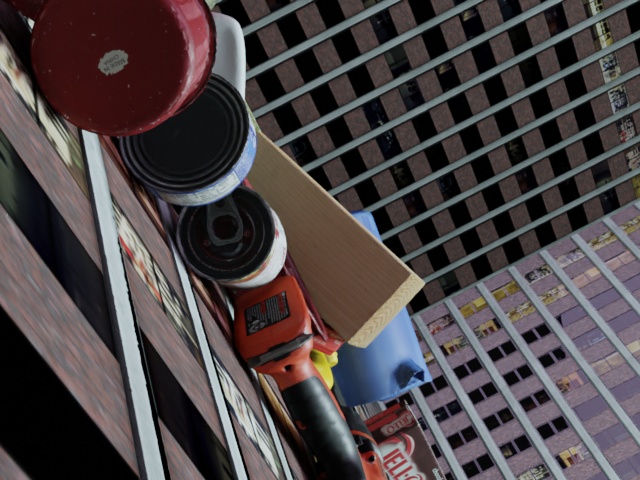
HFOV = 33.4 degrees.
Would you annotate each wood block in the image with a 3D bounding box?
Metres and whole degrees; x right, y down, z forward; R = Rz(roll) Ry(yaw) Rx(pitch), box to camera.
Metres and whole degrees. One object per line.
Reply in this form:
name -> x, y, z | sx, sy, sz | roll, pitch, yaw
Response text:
wood block -> -0.007, 0.002, 1.042 | 0.206, 0.091, 0.090 | 43, 3, 16

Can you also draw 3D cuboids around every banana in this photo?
banana -> -0.015, 0.118, 1.066 | 0.069, 0.037, 0.198 | 62, 0, -8

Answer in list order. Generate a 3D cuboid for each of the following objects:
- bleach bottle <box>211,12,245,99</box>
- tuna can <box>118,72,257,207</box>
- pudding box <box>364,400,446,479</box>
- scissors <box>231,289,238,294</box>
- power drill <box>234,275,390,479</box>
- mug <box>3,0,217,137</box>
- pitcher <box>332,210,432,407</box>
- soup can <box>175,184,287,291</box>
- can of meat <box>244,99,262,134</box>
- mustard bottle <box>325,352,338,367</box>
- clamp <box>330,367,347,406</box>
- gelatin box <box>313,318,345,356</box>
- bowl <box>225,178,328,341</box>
bleach bottle -> -0.111, -0.139, 0.909 | 0.251, 0.068, 0.102 | -143, -124, -76
tuna can -> -0.085, -0.066, 0.692 | 0.086, 0.086, 0.033 | 63, -1, 18
pudding box -> 0.062, 0.211, 1.004 | 0.039, 0.090, 0.113 | 62, 0, 45
scissors -> -0.118, -0.055, 0.852 | 0.201, 0.016, 0.096 | 63, 0, -24
power drill -> -0.002, 0.124, 0.820 | 0.187, 0.057, 0.184 | 63, 1, -18
mug -> -0.112, -0.105, 0.551 | 0.117, 0.093, 0.081 | 31, 12, -10
pitcher -> 0.042, 0.093, 1.390 | 0.145, 0.149, 0.243 | 9, 64, -80
soup can -> -0.060, 0.000, 0.763 | 0.068, 0.068, 0.102 | 63, 0, 7
can of meat -> -0.112, -0.121, 1.068 | 0.102, 0.084, 0.057 | 62, 1, -21
mustard bottle -> -0.026, 0.072, 1.307 | 0.096, 0.058, 0.192 | 74, -10, -63
clamp -> 0.030, 0.207, 1.097 | 0.164, 0.036, 0.210 | 64, -1, 4
gelatin box -> -0.023, 0.070, 1.058 | 0.089, 0.030, 0.073 | 45, 8, 39
bowl -> -0.053, 0.026, 0.914 | 0.162, 0.055, 0.162 | 63, 0, -1
